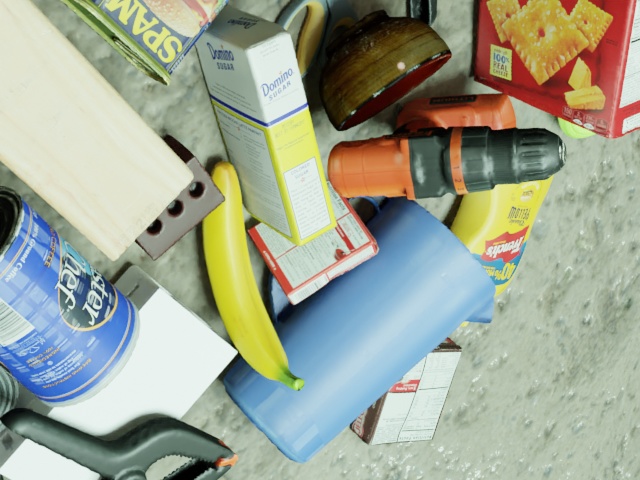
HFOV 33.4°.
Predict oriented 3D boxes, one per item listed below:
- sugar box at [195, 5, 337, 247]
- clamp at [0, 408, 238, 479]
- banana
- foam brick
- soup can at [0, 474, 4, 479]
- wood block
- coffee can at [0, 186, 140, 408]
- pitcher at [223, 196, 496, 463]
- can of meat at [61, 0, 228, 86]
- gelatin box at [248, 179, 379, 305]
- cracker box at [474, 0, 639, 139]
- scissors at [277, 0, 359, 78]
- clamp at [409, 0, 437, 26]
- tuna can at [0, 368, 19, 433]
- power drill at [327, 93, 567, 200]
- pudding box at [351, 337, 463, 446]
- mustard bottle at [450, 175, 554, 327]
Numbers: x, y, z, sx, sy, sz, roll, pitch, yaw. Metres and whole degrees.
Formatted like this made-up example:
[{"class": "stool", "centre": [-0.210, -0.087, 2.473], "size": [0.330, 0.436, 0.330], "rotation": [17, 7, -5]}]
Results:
[{"class": "sugar box", "centre": [-0.043, -0.090, 0.844], "size": [0.048, 0.093, 0.176], "rotation": [-28, 126, -24]}, {"class": "clamp", "centre": [-0.162, 0.184, 0.850], "size": [0.209, 0.036, 0.164], "rotation": [-14, 120, -32]}, {"class": "banana", "centre": [-0.063, 0.034, 0.893], "size": [0.037, 0.070, 0.198], "rotation": [-19, 88, -49]}, {"class": "foam brick", "centre": [-0.124, -0.033, 0.841], "size": [0.078, 0.051, 0.053], "rotation": [-42, 130, -11]}, {"class": "soup can", "centre": [-0.303, 0.195, 0.817], "size": [0.102, 0.069, 0.068], "rotation": [25, 96, -41]}, {"class": "wood block", "centre": [-0.194, -0.090, 0.738], "size": [0.090, 0.091, 0.206], "rotation": [-47, 130, -8]}, {"class": "coffee can", "centre": [-0.214, 0.044, 0.782], "size": [0.102, 0.103, 0.140], "rotation": [-46, 130, -8]}, {"class": "pitcher", "centre": [0.024, 0.074, 0.963], "size": [0.243, 0.149, 0.145], "rotation": [-44, 145, -6]}, {"class": "can of meat", "centre": [-0.124, -0.176, 0.768], "size": [0.084, 0.058, 0.102], "rotation": [-53, 132, -6]}, {"class": "gelatin box", "centre": [-0.006, 0.001, 0.916], "size": [0.089, 0.073, 0.030], "rotation": [-32, 157, -2]}, {"class": "cracker box", "centre": [0.214, -0.213, 0.904], "size": [0.072, 0.164, 0.214], "rotation": [-25, 131, -30]}, {"class": "scissors", "centre": [0.021, -0.218, 0.877], "size": [0.096, 0.016, 0.202], "rotation": [19, 100, -41]}, {"class": "clamp", "centre": [0.071, -0.262, 0.871], "size": [0.120, 0.039, 0.171], "rotation": [-5, 111, -51]}, {"class": "tuna can", "centre": [-0.278, 0.119, 0.819], "size": [0.086, 0.034, 0.086], "rotation": [-16, 120, -29]}, {"class": "power drill", "centre": [0.114, -0.080, 0.881], "size": [0.187, 0.185, 0.057], "rotation": [-42, 128, -67]}, {"class": "pudding box", "centre": [0.089, 0.154, 1.096], "size": [0.089, 0.039, 0.113], "rotation": [3, 112, -38]}, {"class": "mustard bottle", "centre": [0.168, -0.003, 1.060], "size": [0.096, 0.058, 0.192], "rotation": [3, 111, -45]}]
